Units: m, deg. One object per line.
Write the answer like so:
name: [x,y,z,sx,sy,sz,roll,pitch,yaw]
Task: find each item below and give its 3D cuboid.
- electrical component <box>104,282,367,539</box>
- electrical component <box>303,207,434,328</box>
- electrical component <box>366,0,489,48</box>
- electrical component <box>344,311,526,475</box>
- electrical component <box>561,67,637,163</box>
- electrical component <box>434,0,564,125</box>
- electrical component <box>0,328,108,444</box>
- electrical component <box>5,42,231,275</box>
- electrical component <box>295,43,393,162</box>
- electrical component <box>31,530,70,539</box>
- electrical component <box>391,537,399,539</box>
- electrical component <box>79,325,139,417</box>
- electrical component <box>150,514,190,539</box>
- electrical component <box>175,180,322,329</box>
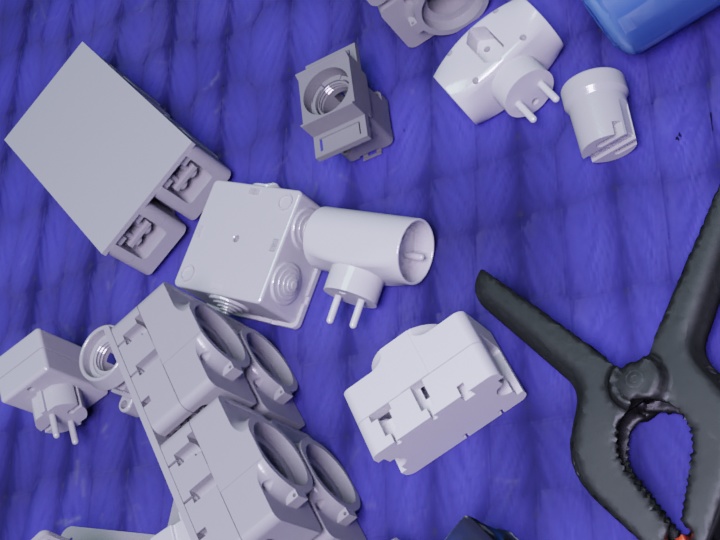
electrical component: [-0.075,0.101,0.668,0.060,0.105,0.186,-41,53,10]
electrical component: [0.000,0.000,0.706,0.077,0.044,0.079,9,74,35]
electrical component: [0.082,-0.240,0.726,0.186,0.105,0.060,-30,55,18]
electrical component: [0.043,0.071,0.642,0.089,0.050,0.055,-37,54,13]
electrical component: [0.148,-0.094,0.659,0.040,0.040,0.046,-20,64,24]
electrical component: [0.100,-0.126,0.701,0.077,0.043,0.079,-42,53,9]
electrical component: [-0.224,0.094,0.792,0.047,0.066,0.076,-35,54,14]
electrical component: [-0.195,-0.090,0.862,0.105,0.060,0.186,-50,52,3]
electrical component: [-0.009,-0.111,0.751,0.042,0.064,0.081,-21,58,25]
electrical component: [-0.196,0.226,0.694,0.100,0.100,0.048,-44,40,8]
electrical component: [0.006,0.186,0.617,0.081,0.043,0.043,-32,55,16]
electrical component: [-0.168,0.068,0.775,0.048,0.055,0.066,12,75,36]
electrical component: [-0.098,0.180,0.686,0.055,0.048,0.066,-37,53,23]
electrical component: [-0.074,-0.013,0.757,0.100,0.048,0.099,10,74,36]
